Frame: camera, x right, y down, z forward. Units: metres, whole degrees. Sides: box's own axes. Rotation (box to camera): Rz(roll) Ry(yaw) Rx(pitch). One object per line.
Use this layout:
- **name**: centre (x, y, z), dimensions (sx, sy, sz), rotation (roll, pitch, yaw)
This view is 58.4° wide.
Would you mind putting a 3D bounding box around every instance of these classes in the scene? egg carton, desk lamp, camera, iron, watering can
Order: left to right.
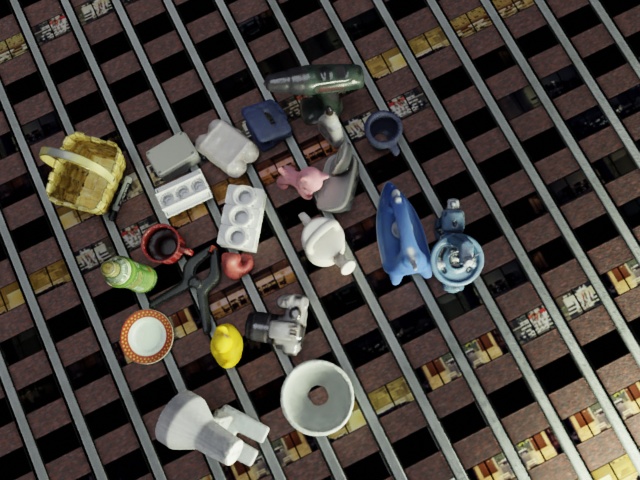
- **desk lamp**: centre (-0.229, 0.414, 1.238), dimensions (0.203, 0.213, 0.118), rotation (25, 82, 6)
- **egg carton**: centre (-0.230, -0.229, 1.425), dimensions (0.150, 0.069, 0.107), rotation (37, 83, 8)
- **camera**: centre (-0.101, 0.191, 1.330), dimensions (0.136, 0.101, 0.143), rotation (8, 80, 4)
- **watering can**: centre (0.014, 0.003, 1.311), dimensions (0.172, 0.194, 0.101), rotation (27, 82, 7)
- **iron**: centre (0.189, -0.032, 1.338), dimensions (0.118, 0.141, 0.258), rotation (-13, 80, 0)

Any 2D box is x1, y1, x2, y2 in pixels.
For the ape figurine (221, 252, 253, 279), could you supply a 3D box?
- **ape figurine**: centre (-0.203, 0.054, 1.362), dimensions (0.077, 0.092, 0.076), rotation (35, 83, 8)

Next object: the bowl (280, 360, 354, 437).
- **bowl**: centre (-0.005, 0.358, 1.310), dimensions (0.167, 0.075, 0.167), rotation (0, 80, 2)

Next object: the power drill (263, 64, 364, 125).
- **power drill**: centre (-0.010, -0.353, 1.368), dimensions (0.229, 0.208, 0.075), rotation (-12, 79, 0)

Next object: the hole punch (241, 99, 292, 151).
- **hole punch**: centre (-0.131, -0.294, 1.422), dimensions (0.101, 0.091, 0.108), rotation (-32, 80, -3)

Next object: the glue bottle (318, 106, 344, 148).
- **glue bottle**: centre (0.025, -0.281, 1.372), dimensions (0.037, 0.173, 0.078), rotation (-38, 80, -4)

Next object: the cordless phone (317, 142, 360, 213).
- **cordless phone**: centre (0.042, -0.147, 1.341), dimensions (0.094, 0.185, 0.148), rotation (9, 80, 4)

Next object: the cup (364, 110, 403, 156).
- **cup**: centre (0.159, -0.248, 1.401), dimensions (0.091, 0.095, 0.117), rotation (-28, 80, -3)

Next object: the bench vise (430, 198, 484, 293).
- **bench vise**: centre (0.297, 0.008, 1.286), dimensions (0.121, 0.220, 0.207), rotation (-19, 80, -1)

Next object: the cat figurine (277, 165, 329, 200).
- **cat figurine**: centre (-0.044, -0.149, 1.379), dimensions (0.127, 0.118, 0.067), rotation (21, 81, 6)

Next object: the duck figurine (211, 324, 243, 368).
- **duck figurine**: centre (-0.222, 0.246, 1.332), dimensions (0.077, 0.086, 0.104), rotation (-8, 80, 1)
